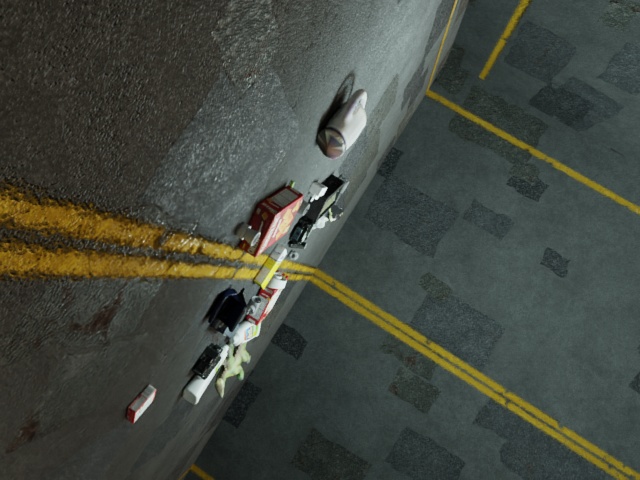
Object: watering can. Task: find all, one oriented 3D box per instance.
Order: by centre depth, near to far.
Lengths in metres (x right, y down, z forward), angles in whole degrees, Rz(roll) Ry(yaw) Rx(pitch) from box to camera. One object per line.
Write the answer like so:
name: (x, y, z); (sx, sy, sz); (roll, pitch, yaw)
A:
watering can: (0.080, -0.358, 1.722); (0.228, 0.104, 0.341); (-55, 172, -21)

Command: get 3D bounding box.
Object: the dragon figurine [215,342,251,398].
dragon figurine: (-0.388, 0.517, 2.344); (0.237, 0.122, 0.420); (99, 6, -57)

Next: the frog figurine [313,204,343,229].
frog figurine: (0.007, -0.121, 2.408); (0.158, 0.121, 0.140); (-17, -148, 38)
